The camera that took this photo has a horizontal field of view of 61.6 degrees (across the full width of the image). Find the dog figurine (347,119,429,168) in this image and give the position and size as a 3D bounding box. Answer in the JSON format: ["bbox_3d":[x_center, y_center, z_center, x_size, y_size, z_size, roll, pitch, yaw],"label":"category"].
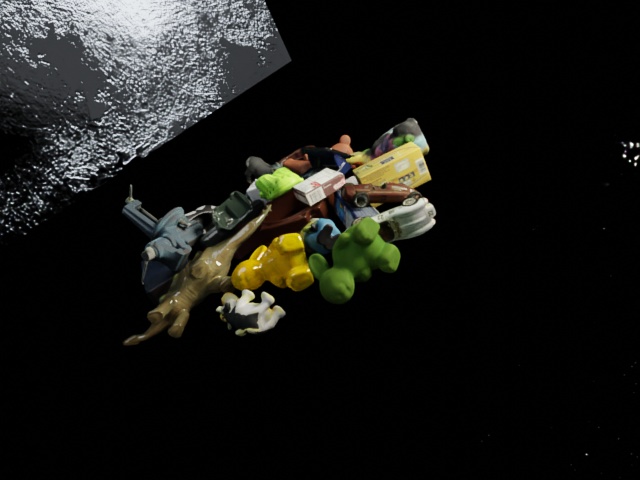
[{"bbox_3d":[0.175,-0.232,1.462,0.219,0.108,0.191,-28,6,8],"label":"dog figurine"}]

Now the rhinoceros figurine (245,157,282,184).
[{"bbox_3d":[-0.146,-0.202,1.684,0.190,0.112,0.073,27,39,18],"label":"rhinoceros figurine"}]

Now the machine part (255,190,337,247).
[{"bbox_3d":[-0.061,-0.063,1.403,0.202,0.087,0.201,-14,28,22],"label":"machine part"}]

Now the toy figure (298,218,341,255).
[{"bbox_3d":[-0.005,-0.007,1.213,0.089,0.082,0.180,-24,9,-8],"label":"toy figure"}]

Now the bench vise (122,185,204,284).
[{"bbox_3d":[-0.423,-0.026,1.385,0.224,0.241,0.128,-45,-10,-48],"label":"bench vise"}]

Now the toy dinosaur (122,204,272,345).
[{"bbox_3d":[-0.272,0.080,1.261,0.471,0.105,0.199,-41,19,-9],"label":"toy dinosaur"}]

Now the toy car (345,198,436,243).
[{"bbox_3d":[0.150,-0.028,1.152,0.202,0.073,0.056,-21,27,10],"label":"toy car"}]

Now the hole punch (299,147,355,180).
[{"bbox_3d":[0.014,-0.201,1.460,0.142,0.092,0.115,5,3,39],"label":"hole punch"}]

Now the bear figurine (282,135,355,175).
[{"bbox_3d":[0.009,-0.225,1.600,0.196,0.120,0.132,-38,24,-25],"label":"bear figurine"}]

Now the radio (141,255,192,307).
[{"bbox_3d":[-0.406,0.092,1.455,0.131,0.073,0.230,-30,28,-9],"label":"radio"}]

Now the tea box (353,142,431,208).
[{"bbox_3d":[0.180,-0.163,1.350,0.170,0.098,0.068,-25,27,1],"label":"tea box"}]

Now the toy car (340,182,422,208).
[{"bbox_3d":[0.146,-0.109,1.254,0.202,0.053,0.089,-2,20,-17],"label":"toy car"}]

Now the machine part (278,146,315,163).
[{"bbox_3d":[-0.067,-0.244,1.775,0.179,0.056,0.179,-22,28,12],"label":"machine part"}]

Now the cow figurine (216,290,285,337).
[{"bbox_3d":[-0.161,0.158,1.117,0.167,0.068,0.098,0,42,45],"label":"cow figurine"}]

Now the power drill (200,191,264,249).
[{"bbox_3d":[-0.237,-0.065,1.499,0.232,0.086,0.207,-42,2,-17],"label":"power drill"}]

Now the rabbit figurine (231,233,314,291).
[{"bbox_3d":[-0.114,0.055,1.181,0.173,0.121,0.162,-22,14,-9],"label":"rabbit figurine"}]

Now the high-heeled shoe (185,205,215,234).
[{"bbox_3d":[-0.343,-0.034,1.552,0.249,0.086,0.145,-1,28,-14],"label":"high-heeled shoe"}]

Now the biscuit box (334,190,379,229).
[{"bbox_3d":[0.084,-0.065,1.280,0.063,0.059,0.203,-4,24,-11],"label":"biscuit box"}]

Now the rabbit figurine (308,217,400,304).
[{"bbox_3d":[0.046,0.051,1.059,0.159,0.121,0.170,-5,39,48],"label":"rabbit figurine"}]
